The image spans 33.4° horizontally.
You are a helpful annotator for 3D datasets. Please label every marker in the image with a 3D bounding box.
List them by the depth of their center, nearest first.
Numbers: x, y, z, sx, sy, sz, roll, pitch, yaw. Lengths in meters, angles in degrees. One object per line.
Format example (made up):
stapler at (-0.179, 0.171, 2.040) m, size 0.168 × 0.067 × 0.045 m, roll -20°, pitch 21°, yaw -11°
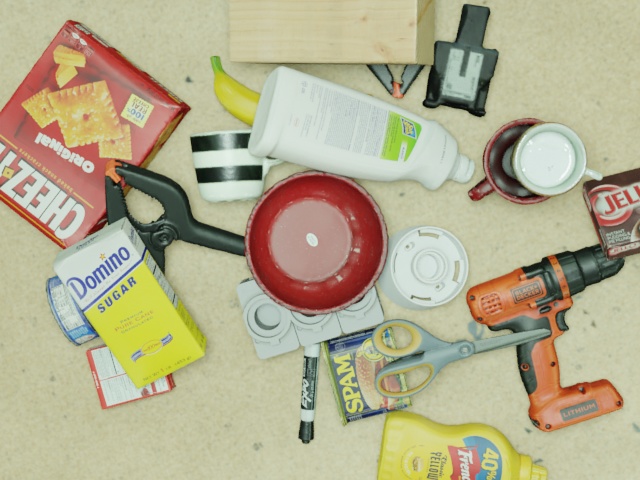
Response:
marker at (-0.013, 0.180, 1.252) m, size 0.020 × 0.020 × 0.121 m, roll 4°, pitch 96°, yaw 3°

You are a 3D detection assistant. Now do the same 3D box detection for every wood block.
wood block at (0.013, -0.235, 1.151) m, size 0.206 × 0.090 × 0.090 m, roll 3°, pitch 98°, yaw 18°

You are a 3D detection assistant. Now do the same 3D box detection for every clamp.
clamp at (0.075, -0.247, 1.198) m, size 0.120 × 0.039 × 0.171 m, roll 8°, pitch 95°, yaw 14°
clamp at (-0.181, 0.000, 1.206) m, size 0.164 × 0.036 × 0.209 m, roll -40°, pitch 116°, yaw 8°

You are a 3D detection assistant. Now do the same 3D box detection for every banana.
banana at (-0.039, -0.155, 1.213) m, size 0.198 × 0.037 × 0.070 m, roll 15°, pitch 96°, yaw 2°

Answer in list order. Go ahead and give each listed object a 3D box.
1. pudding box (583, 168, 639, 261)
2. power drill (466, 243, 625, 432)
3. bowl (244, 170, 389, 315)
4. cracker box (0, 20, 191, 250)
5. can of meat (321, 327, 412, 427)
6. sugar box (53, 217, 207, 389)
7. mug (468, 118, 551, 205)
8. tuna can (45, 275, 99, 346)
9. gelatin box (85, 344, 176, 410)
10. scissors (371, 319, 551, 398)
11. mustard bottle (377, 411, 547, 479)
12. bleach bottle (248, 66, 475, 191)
pudding box at (0.357, -0.034, 1.179) m, size 0.113 × 0.039 × 0.090 m, roll -14°, pitch 58°, yaw 3°
power drill at (0.278, 0.109, 1.210) m, size 0.184 × 0.057 × 0.187 m, roll -20°, pitch 92°, yaw 6°
bowl at (-0.008, 0.001, 1.158) m, size 0.162 × 0.055 × 0.162 m, roll 0°, pitch 87°, yaw 7°
cracker box at (-0.277, -0.116, 1.214) m, size 0.164 × 0.072 × 0.214 m, roll 38°, pitch 97°, yaw 0°
can of meat at (0.054, 0.154, 1.227) m, size 0.084 × 0.057 × 0.102 m, roll -15°, pitch 94°, yaw 2°
sugar box at (-0.210, 0.072, 1.186) m, size 0.093 × 0.048 × 0.176 m, roll -28°, pitch 112°, yaw 9°
mug at (0.214, -0.080, 1.182) m, size 0.117 × 0.081 × 0.093 m, roll -38°, pitch 92°, yaw 6°
tuna can at (-0.279, 0.076, 1.226) m, size 0.034 × 0.086 × 0.086 m, roll -24°, pitch 94°, yaw 3°
gelatin box at (-0.223, 0.152, 1.258) m, size 0.089 × 0.030 × 0.073 m, roll -16°, pitch 93°, yaw 3°
scissors at (0.145, 0.107, 1.184) m, size 0.202 × 0.016 × 0.096 m, roll -28°, pitch 90°, yaw 3°
mustard bottle at (0.165, 0.257, 1.229) m, size 0.191 × 0.058 × 0.096 m, roll 8°, pitch 97°, yaw 2°
bleach bottle at (0.053, -0.105, 1.172) m, size 0.250 × 0.068 × 0.102 m, roll 17°, pitch 78°, yaw -18°
